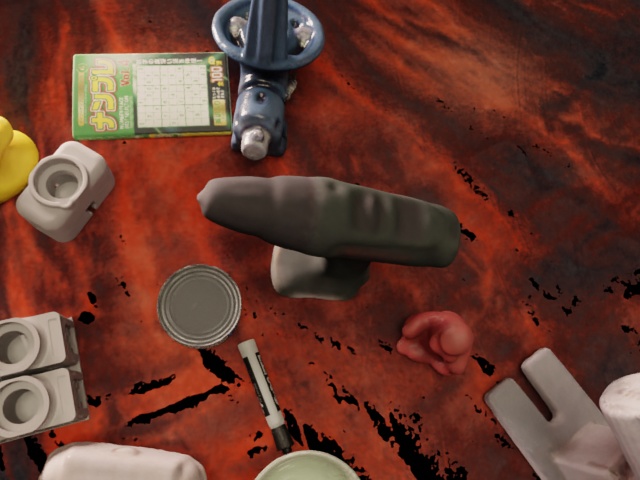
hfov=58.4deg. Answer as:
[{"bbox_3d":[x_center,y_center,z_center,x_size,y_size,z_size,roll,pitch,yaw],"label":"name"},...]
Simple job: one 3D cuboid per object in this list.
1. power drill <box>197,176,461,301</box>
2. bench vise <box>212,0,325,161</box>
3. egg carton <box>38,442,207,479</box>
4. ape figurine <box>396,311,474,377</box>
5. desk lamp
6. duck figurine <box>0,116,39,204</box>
[{"bbox_3d":[0.005,0.002,0.549,0.230,0.208,0.075,3,73,-7],"label":"power drill"},{"bbox_3d":[-0.044,-0.195,0.593,0.121,0.219,0.207,-11,76,-11],"label":"bench vise"},{"bbox_3d":[-0.182,0.244,0.524,0.150,0.069,0.107,7,73,-6],"label":"egg carton"},{"bbox_3d":[0.130,0.105,0.598,0.076,0.092,0.078,-26,79,-14],"label":"ape figurine"},{"bbox_3d":[0.283,0.202,0.529,0.118,0.213,0.203,-35,81,-16],"label":"desk lamp"},{"bbox_3d":[-0.349,-0.084,0.586,0.077,0.086,0.105,42,73,5],"label":"duck figurine"}]
